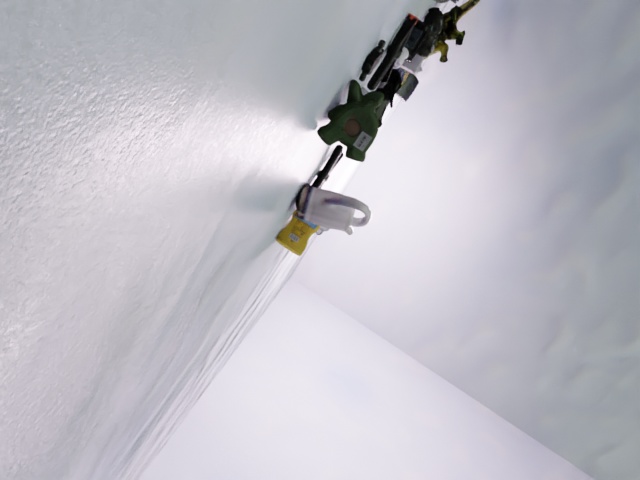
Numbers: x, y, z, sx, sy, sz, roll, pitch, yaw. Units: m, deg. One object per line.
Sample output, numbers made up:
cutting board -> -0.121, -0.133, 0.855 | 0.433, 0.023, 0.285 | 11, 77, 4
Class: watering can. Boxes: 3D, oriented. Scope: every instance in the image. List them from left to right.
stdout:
watering can -> 0.034, -0.077, 1.536 | 0.224, 0.105, 0.344 | 16, -13, -2

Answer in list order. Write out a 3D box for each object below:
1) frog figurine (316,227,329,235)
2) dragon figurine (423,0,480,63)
frog figurine -> 0.006, -0.103, 2.043 | 0.123, 0.140, 0.157 | 0, -22, -1
dragon figurine -> 0.431, -0.764, 1.891 | 0.121, 0.412, 0.245 | 42, -5, -25
